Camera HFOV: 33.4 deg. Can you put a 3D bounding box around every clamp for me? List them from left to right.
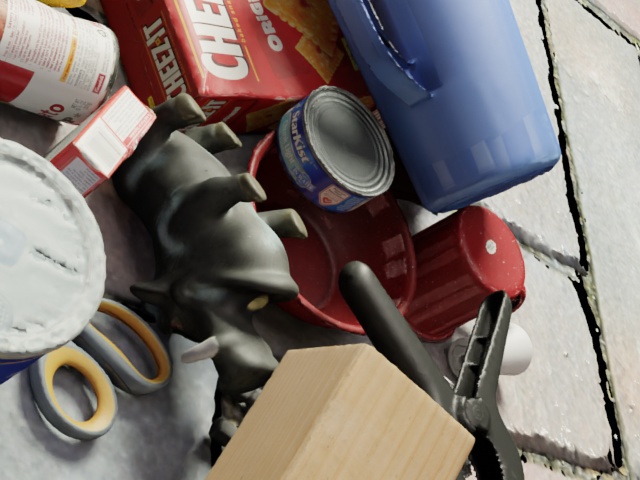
[{"bbox_3d":[0.082,0.112,0.695,0.164,0.036,0.210,18,55,-37],"label":"clamp"}]

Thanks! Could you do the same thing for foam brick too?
[{"bbox_3d":[0.083,-0.057,0.865,0.078,0.051,0.053,12,87,-14],"label":"foam brick"}]

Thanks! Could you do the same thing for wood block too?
[{"bbox_3d":[-0.018,0.163,0.554,0.090,0.091,0.206,42,64,-19],"label":"wood block"}]

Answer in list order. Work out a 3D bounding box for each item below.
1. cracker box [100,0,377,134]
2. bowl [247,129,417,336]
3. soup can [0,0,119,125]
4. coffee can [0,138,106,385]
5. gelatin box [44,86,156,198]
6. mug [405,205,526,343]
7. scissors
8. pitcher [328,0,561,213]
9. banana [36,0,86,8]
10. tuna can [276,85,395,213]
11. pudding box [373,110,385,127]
[{"bbox_3d":[-0.055,-0.166,0.805,0.213,0.072,0.164,-8,73,-49],"label":"cracker box"},{"bbox_3d":[-0.005,0.001,0.761,0.161,0.055,0.162,26,49,-34],"label":"bowl"},{"bbox_3d":[-0.181,-0.115,0.640,0.102,0.069,0.068,17,54,-40],"label":"soup can"},{"bbox_3d":[-0.179,0.028,0.489,0.102,0.141,0.103,26,49,-34],"label":"coffee can"},{"bbox_3d":[-0.140,-0.044,0.621,0.030,0.073,0.089,47,27,-15],"label":"gelatin box"},{"bbox_3d":[0.116,0.030,0.850,0.117,0.082,0.093,34,45,-27],"label":"mug"},{"bbox_3d":[-0.170,0.036,0.595,0.201,0.016,0.096,38,45,-19],"label":"scissors"},{"bbox_3d":[0.079,-0.146,0.780,0.149,0.145,0.243,-20,86,-12],"label":"pitcher"},{"bbox_3d":[-0.227,-0.210,0.655,0.198,0.070,0.037,53,19,-8],"label":"banana"},{"bbox_3d":[0.011,-0.062,0.746,0.086,0.034,0.086,26,49,-34],"label":"tuna can"},{"bbox_3d":[0.080,-0.102,0.935,0.113,0.039,0.089,54,39,-9],"label":"pudding box"}]
